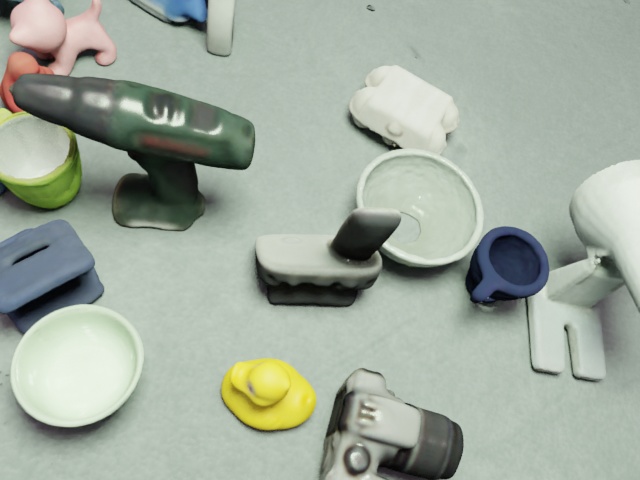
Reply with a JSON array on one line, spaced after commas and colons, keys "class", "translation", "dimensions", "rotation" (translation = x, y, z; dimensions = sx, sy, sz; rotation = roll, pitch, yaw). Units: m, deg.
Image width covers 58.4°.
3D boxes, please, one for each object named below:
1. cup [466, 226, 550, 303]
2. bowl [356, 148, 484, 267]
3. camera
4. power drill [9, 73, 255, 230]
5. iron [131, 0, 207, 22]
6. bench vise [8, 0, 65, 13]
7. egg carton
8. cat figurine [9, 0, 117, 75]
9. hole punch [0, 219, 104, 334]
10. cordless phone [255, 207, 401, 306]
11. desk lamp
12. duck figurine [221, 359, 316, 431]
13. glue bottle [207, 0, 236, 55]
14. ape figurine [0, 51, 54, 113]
[{"class": "cup", "translation": [0.214, 0.050, 0.711], "dimensions": [0.118, 0.095, 0.091], "rotation": [-39, 78, -26]}, {"class": "bowl", "translation": [0.120, -0.031, 0.741], "dimensions": [0.167, 0.074, 0.167], "rotation": [5, 64, -10]}, {"class": "camera", "translation": [0.077, 0.218, 0.596], "dimensions": [0.137, 0.100, 0.143], "rotation": [17, 62, -4]}, {"class": "power drill", "translation": [-0.190, -0.091, 0.625], "dimensions": [0.230, 0.208, 0.075], "rotation": [3, 64, -11]}, {"class": "iron", "translation": [-0.246, -0.427, 0.812], "dimensions": [0.258, 0.141, 0.119], "rotation": [31, 62, 3]}, {"class": "bench vise", "translation": [-0.427, -0.389, 0.709], "dimensions": [0.207, 0.219, 0.121], "rotation": [25, 62, 0]}, {"class": "egg carton", "translation": [0.120, -0.180, 0.816], "dimensions": [0.150, 0.069, 0.107], "rotation": [30, 62, 3]}, {"class": "cat figurine", "translation": [-0.333, -0.272, 0.731], "dimensions": [0.128, 0.117, 0.067], "rotation": [-30, 74, -24]}, {"class": "hole punch", "translation": [-0.301, 0.031, 0.607], "dimensions": [0.109, 0.091, 0.101], "rotation": [-32, 75, -24]}, {"class": "cordless phone", "translation": [0.006, 0.002, 0.637], "dimensions": [0.148, 0.185, 0.094], "rotation": [-1, 65, -13]}, {"class": "desk lamp", "translation": [0.345, 0.040, 0.678], "dimensions": [0.118, 0.213, 0.203], "rotation": [10, 63, -7]}, {"class": "duck figurine", "translation": [-0.051, 0.157, 0.605], "dimensions": [0.104, 0.086, 0.077], "rotation": [20, 62, -3]}, {"class": "glue bottle", "translation": [-0.131, -0.338, 0.777], "dimensions": [0.037, 0.173, 0.078], "rotation": [6, 63, -9]}, {"class": "ape figurine", "translation": [-0.356, -0.190, 0.701], "dimensions": [0.076, 0.092, 0.078], "rotation": [32, 62, 4]}]
